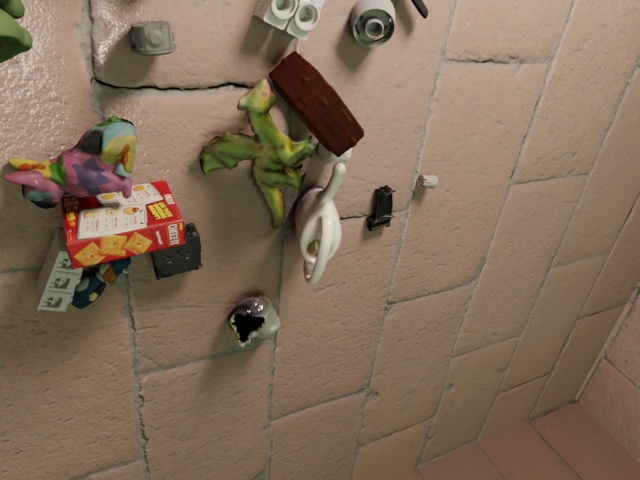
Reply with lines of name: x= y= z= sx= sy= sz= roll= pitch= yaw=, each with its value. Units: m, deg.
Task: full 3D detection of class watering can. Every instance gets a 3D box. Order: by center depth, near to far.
watering can: x=0.004 y=-0.062 z=1.238 sx=0.104 sy=0.229 sz=0.340 roll=6 pitch=120 yaw=-13

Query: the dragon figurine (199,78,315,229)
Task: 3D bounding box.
dragon figurine: x=-0.149 y=-0.173 z=1.164 sx=0.242 sy=0.125 sz=0.401 roll=11 pitch=133 yaw=-15

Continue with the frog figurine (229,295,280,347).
frog figurine: x=-0.173 y=0.214 z=1.428 sx=0.136 sy=0.123 sz=0.160 roll=-68 pitch=164 yaw=14
